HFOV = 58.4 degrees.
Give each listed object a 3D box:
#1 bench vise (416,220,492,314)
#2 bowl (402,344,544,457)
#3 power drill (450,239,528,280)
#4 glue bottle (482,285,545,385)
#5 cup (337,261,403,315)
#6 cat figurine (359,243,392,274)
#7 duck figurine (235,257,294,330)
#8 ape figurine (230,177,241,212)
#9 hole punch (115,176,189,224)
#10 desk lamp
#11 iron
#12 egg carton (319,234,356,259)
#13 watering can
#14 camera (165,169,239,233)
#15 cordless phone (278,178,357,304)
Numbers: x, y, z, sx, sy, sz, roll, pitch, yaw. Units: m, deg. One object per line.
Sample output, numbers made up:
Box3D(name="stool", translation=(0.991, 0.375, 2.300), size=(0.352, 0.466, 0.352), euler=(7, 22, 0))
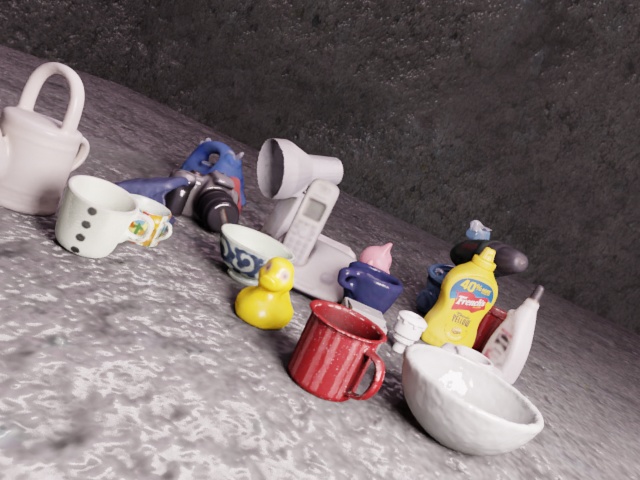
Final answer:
Box3D(name="bench vise", translation=(0.311, 0.066, 1.227), size=(0.121, 0.220, 0.208), euler=(30, 12, 30))
Box3D(name="bowl", translation=(0.159, 0.191, 0.649), size=(0.167, 0.075, 0.167), euler=(24, 10, -4))
Box3D(name="power drill", translation=(0.287, 0.092, 1.072), size=(0.076, 0.208, 0.229), euler=(22, 10, -13))
Box3D(name="glue bottle", translation=(0.332, 0.153, 0.967), size=(0.037, 0.173, 0.078), euler=(20, 11, -24))
Box3D(name="cup", translation=(0.060, 0.090, 0.877), size=(0.118, 0.095, 0.091), euler=(16, 13, -41))
Box3D(name="cat figurine", translation=(0.096, 0.054, 1.076), size=(0.067, 0.118, 0.128), euler=(27, 10, 13))
Box3D(name="duck figurine", translation=(-0.061, 0.063, 0.755), size=(0.077, 0.086, 0.105), euler=(27, 10, 11))
Box3D(name="ape figurine", translation=(-0.195, -0.090, 1.204), size=(0.076, 0.092, 0.078), euler=(29, 11, 24))
Box3D(name="hole punch", translation=(-0.281, -0.078, 0.942), size=(0.101, 0.091, 0.108), euler=(24, 10, -1))
Box3D(name="desk lamp", translation=(-0.050, -0.091, 1.202), size=(0.204, 0.213, 0.117), euler=(17, 13, -38))
Box3D(name="iron", translation=(-0.257, -0.171, 1.330), size=(0.119, 0.141, 0.257), euler=(15, 14, -42))
Box3D(name="egg carton", translation=(-0.002, 0.030, 1.104), size=(0.150, 0.069, 0.107), euler=(25, 10, 5))
Box3D(name="watering can", translation=(-0.370, -0.138, 0.749), size=(0.101, 0.194, 0.173), euler=(24, 10, -1))
Box3D(name="camera", translation=(-0.209, -0.076, 1.074), size=(0.144, 0.101, 0.136), euler=(19, 12, -31))
Box3D(name="cordless phone", translation=(0.009, 0.003, 0.939), size=(0.147, 0.185, 0.094), euler=(25, 10, 1))
